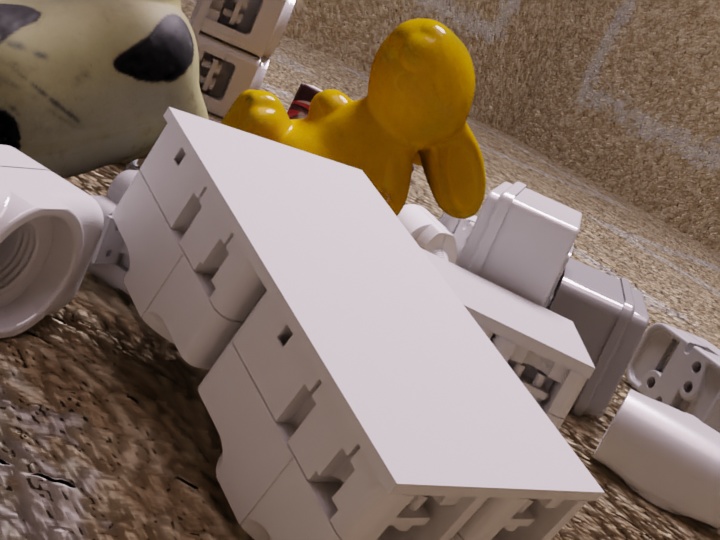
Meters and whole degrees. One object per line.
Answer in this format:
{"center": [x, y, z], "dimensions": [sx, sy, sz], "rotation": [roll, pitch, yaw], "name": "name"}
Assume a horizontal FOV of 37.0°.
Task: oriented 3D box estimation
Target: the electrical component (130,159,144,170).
{"center": [-0.100, -0.039, 0.592], "dimensions": [0.066, 0.055, 0.048], "rotation": [12, 19, -48], "name": "electrical component"}

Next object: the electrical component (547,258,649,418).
{"center": [0.144, 0.042, 0.700], "dimensions": [0.057, 0.078, 0.113], "rotation": [25, 12, 8], "name": "electrical component"}

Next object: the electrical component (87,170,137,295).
{"center": [-0.086, -0.010, 0.499], "dimensions": [0.057, 0.058, 0.078], "rotation": [30, 16, 27], "name": "electrical component"}

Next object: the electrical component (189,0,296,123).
{"center": [-0.106, -0.147, 0.798], "dimensions": [0.062, 0.150, 0.089], "rotation": [21, 13, -15], "name": "electrical component"}

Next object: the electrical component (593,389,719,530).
{"center": [0.176, 0.101, 0.599], "dimensions": [0.077, 0.044, 0.079], "rotation": [29, 13, 15], "name": "electrical component"}

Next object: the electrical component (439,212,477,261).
{"center": [0.098, -0.006, 0.853], "dimensions": [0.059, 0.053, 0.095], "rotation": [21, 14, -23], "name": "electrical component"}

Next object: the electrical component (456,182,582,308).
{"center": [0.088, 0.007, 0.652], "dimensions": [0.056, 0.108, 0.109], "rotation": [25, 12, 8], "name": "electrical component"}

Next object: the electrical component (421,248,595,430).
{"center": [0.034, 0.032, 0.556], "dimensions": [0.150, 0.061, 0.089], "rotation": [26, 13, -2], "name": "electrical component"}

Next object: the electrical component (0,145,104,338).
{"center": [-0.145, -0.012, 0.401], "dimensions": [0.059, 0.053, 0.095], "rotation": [31, 13, 20], "name": "electrical component"}

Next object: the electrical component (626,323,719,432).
{"center": [0.251, 0.085, 0.791], "dimensions": [0.059, 0.053, 0.095], "rotation": [19, 14, -28], "name": "electrical component"}

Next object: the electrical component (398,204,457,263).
{"center": [0.050, -0.018, 0.831], "dimensions": [0.043, 0.043, 0.081], "rotation": [21, 14, -23], "name": "electrical component"}

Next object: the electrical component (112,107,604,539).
{"center": [-0.011, 0.029, 0.401], "dimensions": [0.105, 0.060, 0.186], "rotation": [13, 32, -44], "name": "electrical component"}
